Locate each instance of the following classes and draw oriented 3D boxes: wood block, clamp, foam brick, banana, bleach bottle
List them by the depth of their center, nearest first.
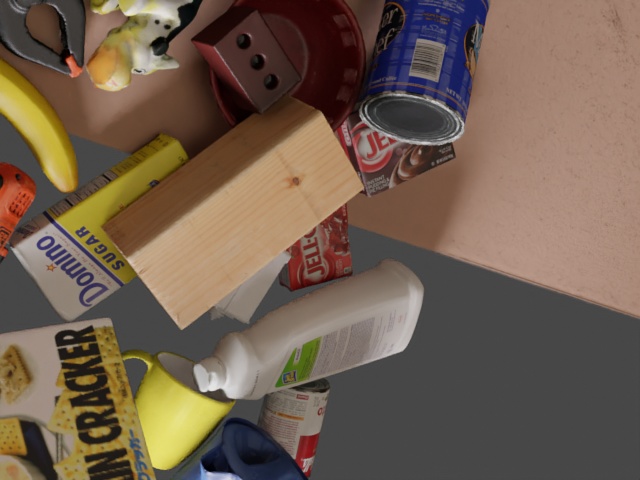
[{"bbox_3d":[-0.243,-0.218,0.891,0.120,0.039,0.171,-39,125,1],"label":"clamp"},{"bbox_3d":[-0.275,-0.116,0.906,0.197,0.037,0.069,35,89,-32],"label":"banana"},{"bbox_3d":[-0.064,-0.158,0.933,0.053,0.051,0.078,-42,119,-12],"label":"foam brick"},{"bbox_3d":[-0.077,-0.028,0.947,0.206,0.090,0.090,-38,121,-10],"label":"wood block"},{"bbox_3d":[-0.013,0.094,1.053,0.250,0.068,0.103,-14,130,-38],"label":"bleach bottle"}]

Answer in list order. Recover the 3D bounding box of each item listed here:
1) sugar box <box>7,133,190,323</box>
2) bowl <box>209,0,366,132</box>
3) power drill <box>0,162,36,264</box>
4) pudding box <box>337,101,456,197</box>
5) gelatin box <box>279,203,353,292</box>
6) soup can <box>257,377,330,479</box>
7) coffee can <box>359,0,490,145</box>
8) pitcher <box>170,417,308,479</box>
[{"bbox_3d":[-0.187,-0.012,0.978,0.176,0.048,0.093,-37,119,-16],"label":"sugar box"},{"bbox_3d":[-0.039,-0.167,1.008,0.161,0.055,0.162,-8,108,-27],"label":"bowl"},{"bbox_3d":[-0.325,-0.005,0.849,0.184,0.057,0.187,-59,159,-8],"label":"power drill"},{"bbox_3d":[0.077,-0.107,1.097,0.113,0.039,0.090,-26,114,-21],"label":"pudding box"},{"bbox_3d":[-0.007,0.001,1.087,0.073,0.030,0.089,-14,110,-24],"label":"gelatin box"},{"bbox_3d":[-0.032,0.191,1.105,0.068,0.069,0.102,8,100,-30],"label":"soup can"},{"bbox_3d":[0.101,-0.176,1.027,0.102,0.103,0.140,25,68,-31],"label":"coffee can"},{"bbox_3d":[-0.117,0.300,1.029,0.243,0.145,0.149,-44,94,12],"label":"pitcher"}]
